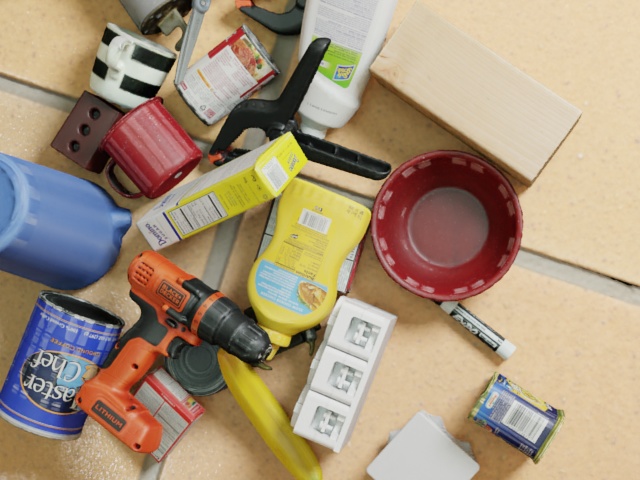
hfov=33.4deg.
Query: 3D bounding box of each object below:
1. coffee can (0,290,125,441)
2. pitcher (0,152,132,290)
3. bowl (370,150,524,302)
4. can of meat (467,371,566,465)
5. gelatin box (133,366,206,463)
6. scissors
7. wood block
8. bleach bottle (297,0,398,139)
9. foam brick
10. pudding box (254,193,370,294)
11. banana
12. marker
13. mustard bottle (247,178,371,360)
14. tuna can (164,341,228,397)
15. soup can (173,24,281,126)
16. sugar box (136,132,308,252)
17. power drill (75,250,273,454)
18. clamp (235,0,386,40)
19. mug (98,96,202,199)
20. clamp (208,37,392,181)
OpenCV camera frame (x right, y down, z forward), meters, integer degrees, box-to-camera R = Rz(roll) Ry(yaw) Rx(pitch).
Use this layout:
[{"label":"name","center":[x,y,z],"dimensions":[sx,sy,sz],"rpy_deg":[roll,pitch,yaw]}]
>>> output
[{"label":"coffee can","center":[-0.293,0.140,1.203],"dimensions":[0.103,0.102,0.140],"rpy_deg":[23,93,10]},{"label":"pitcher","center":[-0.321,-0.019,1.139],"dimensions":[0.145,0.242,0.149],"rpy_deg":[35,90,12]},{"label":"bowl","center":[0.137,-0.015,1.152],"dimensions":[0.162,0.055,0.162],"rpy_deg":[0,89,10]},{"label":"can of meat","center":[0.205,0.183,1.115],"dimensions":[0.084,0.102,0.057],"rpy_deg":[32,94,11]},{"label":"gelatin box","center":[-0.180,0.197,1.203],"dimensions":[0.073,0.030,0.089],"rpy_deg":[43,125,8]},{"label":"scissors","center":[-0.115,-0.268,1.191],"dimensions":[0.016,0.096,0.202],"rpy_deg":[3,91,55]},{"label":"wood block","center":[0.165,-0.152,1.132],"dimensions":[0.206,0.090,0.091],"rpy_deg":[36,95,9]},{"label":"bleach bottle","center":[0.018,-0.223,1.147],"dimensions":[0.102,0.068,0.251],"rpy_deg":[23,114,9]},{"label":"foam brick","center":[-0.262,-0.124,1.227],"dimensions":[0.053,0.051,0.078],"rpy_deg":[33,95,9]},{"label":"pudding box","center":[-0.008,0.002,1.187],"dimensions":[0.113,0.039,0.090],"rpy_deg":[18,92,8]},{"label":"banana","center":[-0.051,0.199,1.176],"dimensions":[0.037,0.070,0.198],"rpy_deg":[-37,88,-21]},{"label":"marker","center":[0.161,0.087,1.165],"dimensions":[0.121,0.020,0.020],"rpy_deg":[39,96,8]},{"label":"mustard bottle","center":[-0.024,0.037,1.137],"dimensions":[0.096,0.058,0.191],"rpy_deg":[23,91,11]},{"label":"tuna can","center":[-0.133,0.134,1.209],"dimensions":[0.086,0.033,0.086],"rpy_deg":[0,89,10]},{"label":"soup can","center":[-0.104,-0.183,1.192],"dimensions":[0.102,0.068,0.068],"rpy_deg":[-37,83,8]},{"label":"sugar box","center":[-0.106,-0.050,1.147],"dimensions":[0.177,0.093,0.048],"rpy_deg":[-25,105,33]},{"label":"power drill","center":[-0.161,0.129,1.133],"dimensions":[0.185,0.057,0.188],"rpy_deg":[33,95,21]},{"label":"clamp","center":[-0.006,-0.261,1.191],"dimensions":[0.171,0.039,0.120],"rpy_deg":[-12,88,13]},{"label":"mug","center":[-0.195,-0.093,1.200],"dimensions":[0.117,0.093,0.081],"rpy_deg":[-42,87,22]},{"label":"clamp","center":[-0.039,-0.127,1.154],"dimensions":[0.210,0.036,0.164],"rpy_deg":[-7,116,31]}]
